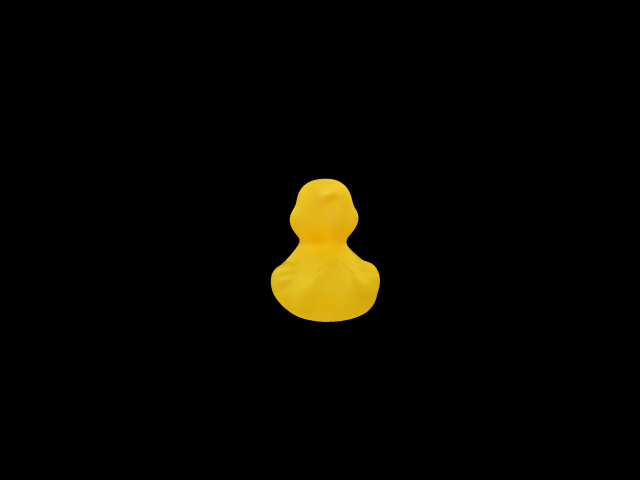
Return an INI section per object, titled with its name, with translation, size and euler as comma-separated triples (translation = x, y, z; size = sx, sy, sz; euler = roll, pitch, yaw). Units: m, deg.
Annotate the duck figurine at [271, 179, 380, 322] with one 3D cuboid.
[duck figurine]
translation = 0.004, 0.001, 0.400
size = 0.077, 0.086, 0.104
euler = -2, 18, -7
